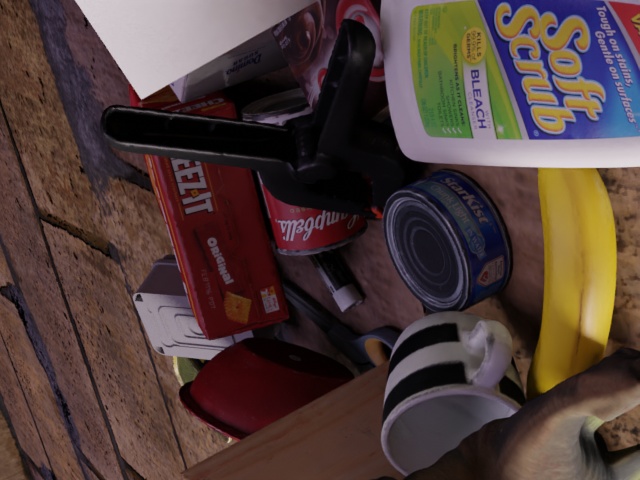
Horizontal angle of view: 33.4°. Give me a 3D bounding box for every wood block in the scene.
[{"bbox_3d":[0.024,0.157,0.689,0.090,0.205,0.091,40,144,42],"label":"wood block"}]

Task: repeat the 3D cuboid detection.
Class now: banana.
[{"bbox_3d":[0.134,0.030,0.576,0.069,0.037,0.198,-99,4,-61],"label":"banana"}]

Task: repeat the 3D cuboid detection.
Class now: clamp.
[{"bbox_3d":[-0.016,-0.054,0.634,0.209,0.165,0.036,40,-138,-61],"label":"clamp"}]

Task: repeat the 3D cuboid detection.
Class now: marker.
[{"bbox_3d":[-0.005,0.001,0.827,0.121,0.020,0.020,58,153,15],"label":"marker"}]

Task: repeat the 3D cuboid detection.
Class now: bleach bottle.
[{"bbox_3d":[0.128,-0.082,0.457,0.251,0.067,0.102,5,103,56],"label":"bleach bottle"}]

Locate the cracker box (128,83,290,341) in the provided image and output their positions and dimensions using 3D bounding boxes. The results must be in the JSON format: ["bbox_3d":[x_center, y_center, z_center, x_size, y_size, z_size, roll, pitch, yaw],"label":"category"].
[{"bbox_3d":[-0.092,-0.038,0.830,0.214,0.072,0.164,-126,21,-69],"label":"cracker box"}]

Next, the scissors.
[{"bbox_3d":[0.022,0.070,0.835,0.202,0.016,0.096,47,151,31],"label":"scissors"}]

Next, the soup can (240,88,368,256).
[{"bbox_3d":[-0.011,-0.049,0.740,0.069,0.068,0.102,16,126,58],"label":"soup can"}]

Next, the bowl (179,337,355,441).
[{"bbox_3d":[-0.025,0.117,0.829,0.162,0.161,0.055,26,100,53],"label":"bowl"}]

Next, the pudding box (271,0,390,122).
[{"bbox_3d":[0.022,-0.118,0.650,0.090,0.039,0.114,63,154,4],"label":"pudding box"}]

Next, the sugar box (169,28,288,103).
[{"bbox_3d":[-0.100,-0.187,0.761,0.176,0.093,0.048,54,151,21],"label":"sugar box"}]

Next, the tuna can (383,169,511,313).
[{"bbox_3d":[0.076,0.002,0.657,0.086,0.033,0.086,43,146,38],"label":"tuna can"}]

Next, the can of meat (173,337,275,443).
[{"bbox_3d":[-0.076,0.126,0.991,0.102,0.083,0.057,46,148,36],"label":"can of meat"}]
